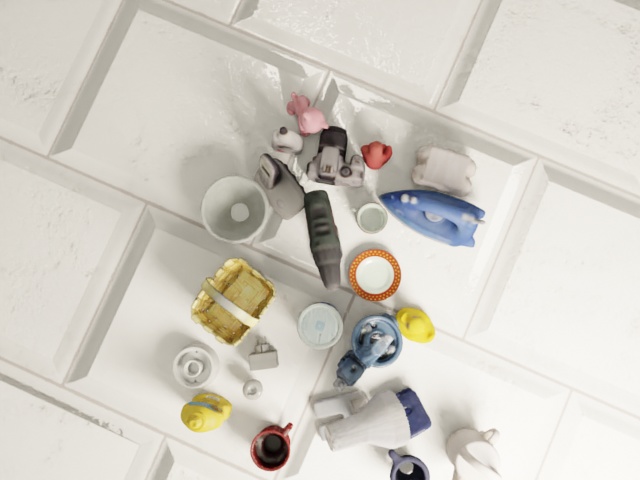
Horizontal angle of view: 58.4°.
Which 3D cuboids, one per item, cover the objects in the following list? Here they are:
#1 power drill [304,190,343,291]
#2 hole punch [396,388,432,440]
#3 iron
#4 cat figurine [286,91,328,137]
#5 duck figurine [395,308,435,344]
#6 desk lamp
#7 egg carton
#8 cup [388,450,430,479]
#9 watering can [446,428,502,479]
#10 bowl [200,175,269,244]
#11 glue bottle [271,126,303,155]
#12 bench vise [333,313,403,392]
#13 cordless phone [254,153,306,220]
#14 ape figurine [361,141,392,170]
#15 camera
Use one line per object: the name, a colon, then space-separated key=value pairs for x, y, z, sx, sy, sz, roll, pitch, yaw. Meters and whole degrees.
power drill: x=0.012 y=0.005 z=1.322 sx=0.075 sy=0.208 sz=0.230 roll=-12 pitch=85 yaw=1
hole punch: x=0.193 y=0.412 z=1.342 sx=0.108 sy=0.091 sz=0.101 roll=-28 pitch=85 yaw=-1
iron: x=0.265 y=-0.070 z=1.357 sx=0.258 sy=0.141 sz=0.119 roll=19 pitch=86 yaw=3
cat figurine: x=-0.033 y=-0.306 z=1.396 sx=0.067 sy=0.118 sz=0.128 roll=-33 pitch=85 yaw=-1
duck figurine: x=0.230 y=0.205 z=1.362 sx=0.104 sy=0.086 sz=0.077 roll=38 pitch=87 yaw=4
desk lamp: x=0.089 y=0.410 z=1.283 sx=0.203 sy=0.213 sz=0.118 roll=-15 pitch=85 yaw=0
egg carton: x=0.303 y=-0.170 z=1.401 sx=0.150 sy=0.069 sz=0.107 roll=16 pitch=86 yaw=3
cup: x=0.195 y=0.528 z=1.330 sx=0.092 sy=0.095 sz=0.118 roll=-39 pitch=85 yaw=-2
watering can: x=0.347 y=0.502 z=1.279 sx=0.101 sy=0.194 sz=0.173 roll=16 pitch=86 yaw=3
bowl: x=-0.203 y=-0.071 z=1.401 sx=0.167 sy=0.075 sz=0.167 roll=0 pitch=85 yaw=1
glue bottle: x=-0.082 y=-0.242 z=1.363 sx=0.078 sy=0.173 sz=0.037 roll=5 pitch=85 yaw=2
bench vise: x=0.116 y=0.264 z=1.292 sx=0.121 sy=0.220 sz=0.207 roll=23 pitch=86 yaw=4
cordless phone: x=-0.096 y=-0.130 z=1.348 sx=0.094 sy=0.185 sz=0.147 roll=-40 pitch=85 yaw=-2
ape figurine: x=0.137 y=-0.215 z=1.397 sx=0.078 sy=0.092 sz=0.076 roll=22 pitch=86 yaw=3
camera: x=0.044 y=-0.205 z=1.394 sx=0.143 sy=0.101 sz=0.137 roll=8 pitch=85 yaw=2
